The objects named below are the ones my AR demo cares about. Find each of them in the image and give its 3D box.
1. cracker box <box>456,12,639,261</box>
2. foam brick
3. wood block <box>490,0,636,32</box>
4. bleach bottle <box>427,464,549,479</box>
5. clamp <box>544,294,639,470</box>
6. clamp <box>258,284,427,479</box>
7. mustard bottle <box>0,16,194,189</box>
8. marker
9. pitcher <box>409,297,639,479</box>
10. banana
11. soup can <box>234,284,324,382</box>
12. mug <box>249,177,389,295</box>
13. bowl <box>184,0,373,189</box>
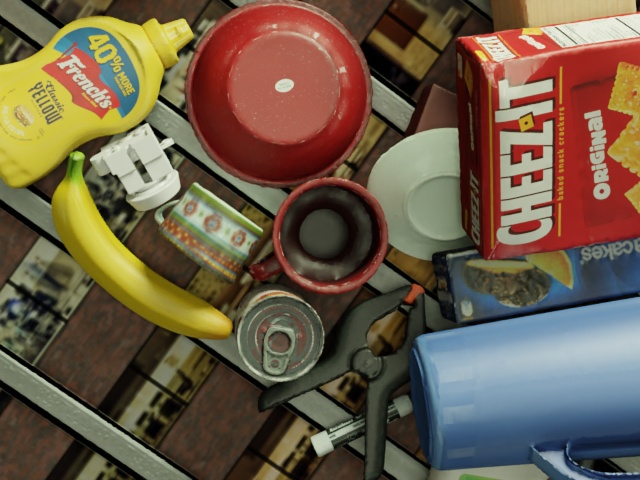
[{"bbox_3d":[0.217,-0.082,0.814,0.213,0.072,0.164,-9,117,-6],"label":"cracker box"},{"bbox_3d":[0.116,-0.093,0.902,0.078,0.051,0.053,22,92,-7],"label":"foam brick"},{"bbox_3d":[0.191,-0.188,0.848,0.090,0.090,0.206,-16,118,-5],"label":"wood block"},{"bbox_3d":[0.123,0.292,0.921,0.102,0.068,0.251,13,94,-4],"label":"bleach bottle"},{"bbox_3d":[0.265,0.103,0.934,0.164,0.036,0.210,-20,92,-4],"label":"clamp"},{"bbox_3d":[0.028,0.107,0.908,0.120,0.039,0.171,26,79,-1],"label":"clamp"},{"bbox_3d":[-0.190,-0.126,0.868,0.191,0.058,0.096,-30,96,-4],"label":"mustard bottle"},{"bbox_3d":[0.050,0.154,0.926,0.121,0.020,0.020,-25,95,-4],"label":"marker"},{"bbox_3d":[0.199,0.123,0.840,0.242,0.149,0.145,-7,93,-3],"label":"pitcher"},{"bbox_3d":[-0.158,0.021,0.879,0.070,0.037,0.197,-30,107,40],"label":"banana"},{"bbox_3d":[-0.036,0.073,0.871,0.068,0.102,0.068,0,93,-6],"label":"soup can"},{"bbox_3d":[-0.006,0.001,0.880,0.117,0.081,0.093,-32,96,-3],"label":"mug"},{"bbox_3d":[-0.032,-0.123,0.885,0.162,0.055,0.162,0,93,-6],"label":"bowl"}]
